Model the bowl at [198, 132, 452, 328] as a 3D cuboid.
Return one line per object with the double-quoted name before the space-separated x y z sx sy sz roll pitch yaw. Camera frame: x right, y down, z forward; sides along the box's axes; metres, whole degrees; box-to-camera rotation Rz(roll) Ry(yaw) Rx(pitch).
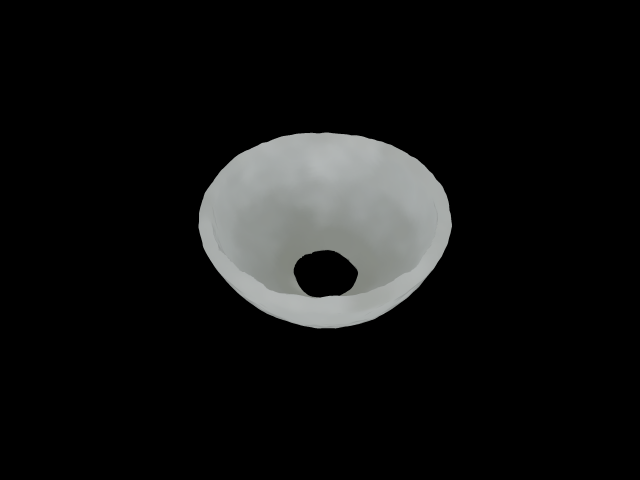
"bowl" 0.004 0.001 0.400 0.167 0.075 0.167 0 47 0
